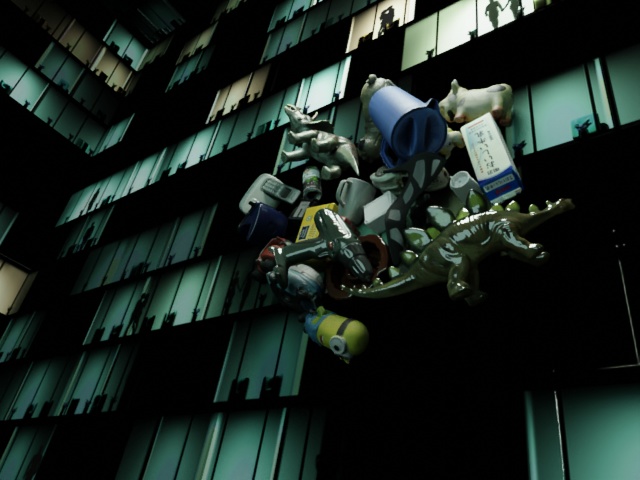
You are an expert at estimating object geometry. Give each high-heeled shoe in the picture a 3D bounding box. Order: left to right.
[{"bbox_3d":[0.215,-0.070,1.187,0.145,0.086,0.248,-4,85,5],"label":"high-heeled shoe"}]

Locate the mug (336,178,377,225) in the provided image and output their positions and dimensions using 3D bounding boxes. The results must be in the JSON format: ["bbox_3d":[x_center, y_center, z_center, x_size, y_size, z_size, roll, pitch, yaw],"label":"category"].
[{"bbox_3d":[0.082,-0.097,1.358,0.081,0.109,0.107,13,81,43],"label":"mug"}]

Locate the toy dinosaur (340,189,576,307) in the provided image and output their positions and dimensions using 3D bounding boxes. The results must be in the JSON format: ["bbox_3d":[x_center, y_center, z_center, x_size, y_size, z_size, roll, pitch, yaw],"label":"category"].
[{"bbox_3d":[0.262,0.028,1.043,0.471,0.105,0.199,-29,55,10],"label":"toy dinosaur"}]

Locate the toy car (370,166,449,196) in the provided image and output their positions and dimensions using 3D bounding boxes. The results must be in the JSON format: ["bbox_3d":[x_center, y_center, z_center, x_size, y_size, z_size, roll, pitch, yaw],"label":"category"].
[{"bbox_3d":[0.212,-0.146,1.296,0.202,0.073,0.056,-5,54,41],"label":"toy car"}]

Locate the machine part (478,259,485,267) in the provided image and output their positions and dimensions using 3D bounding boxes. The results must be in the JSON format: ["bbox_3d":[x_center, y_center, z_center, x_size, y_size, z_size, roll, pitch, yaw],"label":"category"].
[{"bbox_3d":[0.281,0.017,1.119,0.084,0.039,0.139,-46,47,16],"label":"machine part"}]

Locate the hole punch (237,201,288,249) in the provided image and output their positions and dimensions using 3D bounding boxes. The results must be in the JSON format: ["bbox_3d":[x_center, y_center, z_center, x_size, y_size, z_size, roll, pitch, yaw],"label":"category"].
[{"bbox_3d":[-0.153,-0.034,1.502,0.115,0.142,0.092,-56,35,11],"label":"hole punch"}]

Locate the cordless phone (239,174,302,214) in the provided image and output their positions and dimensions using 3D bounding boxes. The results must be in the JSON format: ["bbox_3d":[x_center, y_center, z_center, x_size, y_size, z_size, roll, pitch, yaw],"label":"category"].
[{"bbox_3d":[-0.139,-0.109,1.588,0.184,0.088,0.146,24,75,46],"label":"cordless phone"}]

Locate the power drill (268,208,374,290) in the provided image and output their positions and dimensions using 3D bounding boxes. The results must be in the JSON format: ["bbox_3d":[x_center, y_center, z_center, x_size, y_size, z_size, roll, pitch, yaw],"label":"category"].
[{"bbox_3d":[-0.007,0.037,1.217,0.207,0.085,0.232,-26,49,6],"label":"power drill"}]

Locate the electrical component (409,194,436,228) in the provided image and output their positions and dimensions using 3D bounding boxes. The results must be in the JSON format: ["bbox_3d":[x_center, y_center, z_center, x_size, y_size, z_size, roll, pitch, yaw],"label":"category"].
[{"bbox_3d":[0.237,-0.065,1.246,0.063,0.021,0.094,-21,45,30],"label":"electrical component"}]

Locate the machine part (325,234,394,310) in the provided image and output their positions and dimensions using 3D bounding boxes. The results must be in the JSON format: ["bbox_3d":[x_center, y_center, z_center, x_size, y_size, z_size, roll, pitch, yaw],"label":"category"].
[{"bbox_3d":[0.094,0.072,1.235,0.179,0.056,0.179,-24,43,25],"label":"machine part"}]

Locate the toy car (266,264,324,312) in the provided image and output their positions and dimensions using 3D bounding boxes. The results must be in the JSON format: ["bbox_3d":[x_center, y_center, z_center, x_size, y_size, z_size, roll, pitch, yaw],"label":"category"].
[{"bbox_3d":[-0.046,0.109,1.300,0.162,0.109,0.103,18,53,40],"label":"toy car"}]

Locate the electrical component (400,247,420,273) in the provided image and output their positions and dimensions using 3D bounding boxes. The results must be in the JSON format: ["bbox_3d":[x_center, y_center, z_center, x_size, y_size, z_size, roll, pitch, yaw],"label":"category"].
[{"bbox_3d":[0.207,0.052,1.155,0.078,0.045,0.102,0,58,41],"label":"electrical component"}]

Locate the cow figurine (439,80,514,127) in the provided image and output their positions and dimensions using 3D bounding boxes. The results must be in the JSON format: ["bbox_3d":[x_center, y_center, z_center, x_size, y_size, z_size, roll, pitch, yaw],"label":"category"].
[{"bbox_3d":[0.372,-0.330,1.300,0.195,0.085,0.127,1,64,46],"label":"cow figurine"}]

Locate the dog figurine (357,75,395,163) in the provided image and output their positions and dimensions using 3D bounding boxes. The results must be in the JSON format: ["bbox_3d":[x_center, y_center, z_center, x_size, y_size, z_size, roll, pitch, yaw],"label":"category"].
[{"bbox_3d":[0.142,-0.323,1.445,0.121,0.172,0.190,-8,45,52],"label":"dog figurine"}]

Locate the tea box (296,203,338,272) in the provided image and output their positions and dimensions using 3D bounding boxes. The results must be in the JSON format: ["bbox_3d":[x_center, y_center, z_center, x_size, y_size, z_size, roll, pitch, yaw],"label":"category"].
[{"bbox_3d":[-0.003,-0.004,1.380,0.098,0.068,0.169,-10,53,37],"label":"tea box"}]

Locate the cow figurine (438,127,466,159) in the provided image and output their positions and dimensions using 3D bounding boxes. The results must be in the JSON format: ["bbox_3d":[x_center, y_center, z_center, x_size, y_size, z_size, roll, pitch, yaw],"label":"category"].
[{"bbox_3d":[0.281,-0.244,1.322,0.098,0.068,0.168,-51,35,4],"label":"cow figurine"}]

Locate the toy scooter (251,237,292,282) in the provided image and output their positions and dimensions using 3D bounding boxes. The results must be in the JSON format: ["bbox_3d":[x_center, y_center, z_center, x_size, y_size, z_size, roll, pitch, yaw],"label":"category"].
[{"bbox_3d":[-0.115,0.042,1.424,0.135,0.075,0.184,-55,12,-23],"label":"toy scooter"}]

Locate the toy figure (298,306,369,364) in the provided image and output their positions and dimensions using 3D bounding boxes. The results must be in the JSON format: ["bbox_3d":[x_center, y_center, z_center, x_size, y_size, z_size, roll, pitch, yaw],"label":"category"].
[{"bbox_3d":[0.028,0.196,1.170,0.180,0.082,0.089,22,76,52],"label":"toy figure"}]

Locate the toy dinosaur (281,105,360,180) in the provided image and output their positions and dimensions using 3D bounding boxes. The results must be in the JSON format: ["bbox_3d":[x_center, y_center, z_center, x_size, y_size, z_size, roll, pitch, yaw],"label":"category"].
[{"bbox_3d":[0.027,-0.259,1.528,0.192,0.131,0.405,-25,44,-34],"label":"toy dinosaur"}]

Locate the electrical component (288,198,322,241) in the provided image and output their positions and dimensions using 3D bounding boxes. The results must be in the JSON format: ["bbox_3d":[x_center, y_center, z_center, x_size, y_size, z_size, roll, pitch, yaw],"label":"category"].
[{"bbox_3d":[-0.046,-0.057,1.483,0.075,0.047,0.119,11,64,48],"label":"electrical component"}]
